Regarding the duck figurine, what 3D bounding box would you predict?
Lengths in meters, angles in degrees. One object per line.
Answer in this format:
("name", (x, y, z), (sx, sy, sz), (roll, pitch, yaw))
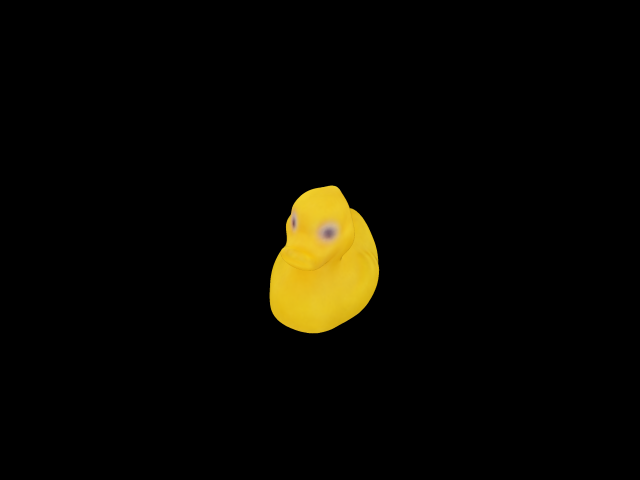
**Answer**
("duck figurine", (0.004, 0.001, 0.400), (0.077, 0.086, 0.105), (17, 41, 21))
